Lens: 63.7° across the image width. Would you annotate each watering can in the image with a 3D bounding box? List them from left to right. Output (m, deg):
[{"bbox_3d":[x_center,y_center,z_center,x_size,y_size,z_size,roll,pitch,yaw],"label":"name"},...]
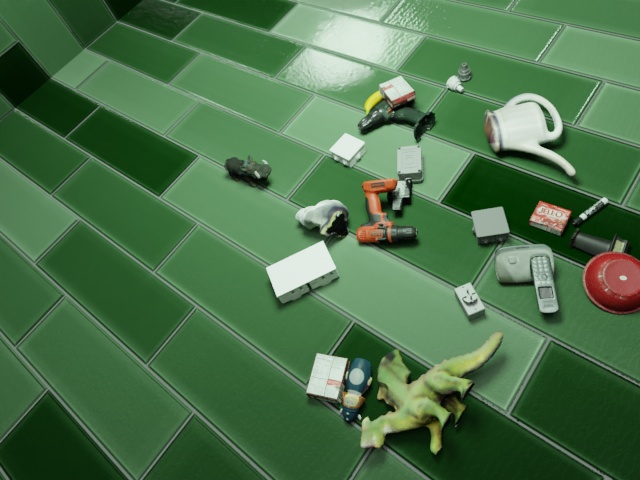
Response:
[{"bbox_3d":[0.626,-0.316,1.565,0.224,0.102,0.356,-10,54,11],"label":"watering can"}]

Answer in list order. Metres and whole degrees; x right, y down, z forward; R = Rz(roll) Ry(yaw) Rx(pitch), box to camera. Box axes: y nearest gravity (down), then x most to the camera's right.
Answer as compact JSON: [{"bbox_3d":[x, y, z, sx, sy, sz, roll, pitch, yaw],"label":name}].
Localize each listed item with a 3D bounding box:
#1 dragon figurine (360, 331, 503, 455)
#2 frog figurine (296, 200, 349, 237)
[{"bbox_3d":[0.244,0.344,1.248,0.245,0.119,0.415,25,66,37],"label":"dragon figurine"},{"bbox_3d":[0.005,-0.080,1.588,0.138,0.120,0.161,-18,37,-36],"label":"frog figurine"}]
